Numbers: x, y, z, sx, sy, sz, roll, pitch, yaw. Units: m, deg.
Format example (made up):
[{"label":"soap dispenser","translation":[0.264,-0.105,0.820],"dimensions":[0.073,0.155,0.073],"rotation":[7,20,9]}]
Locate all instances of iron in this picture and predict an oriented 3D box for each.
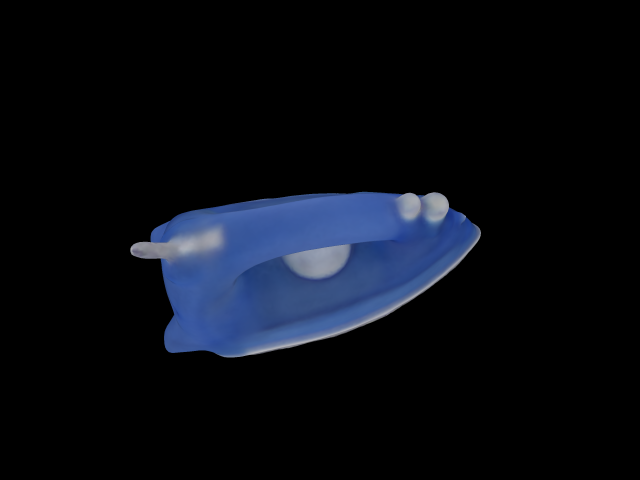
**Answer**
[{"label":"iron","translation":[0.004,0.001,0.400],"dimensions":[0.258,0.141,0.118],"rotation":[-13,74,-3]}]
